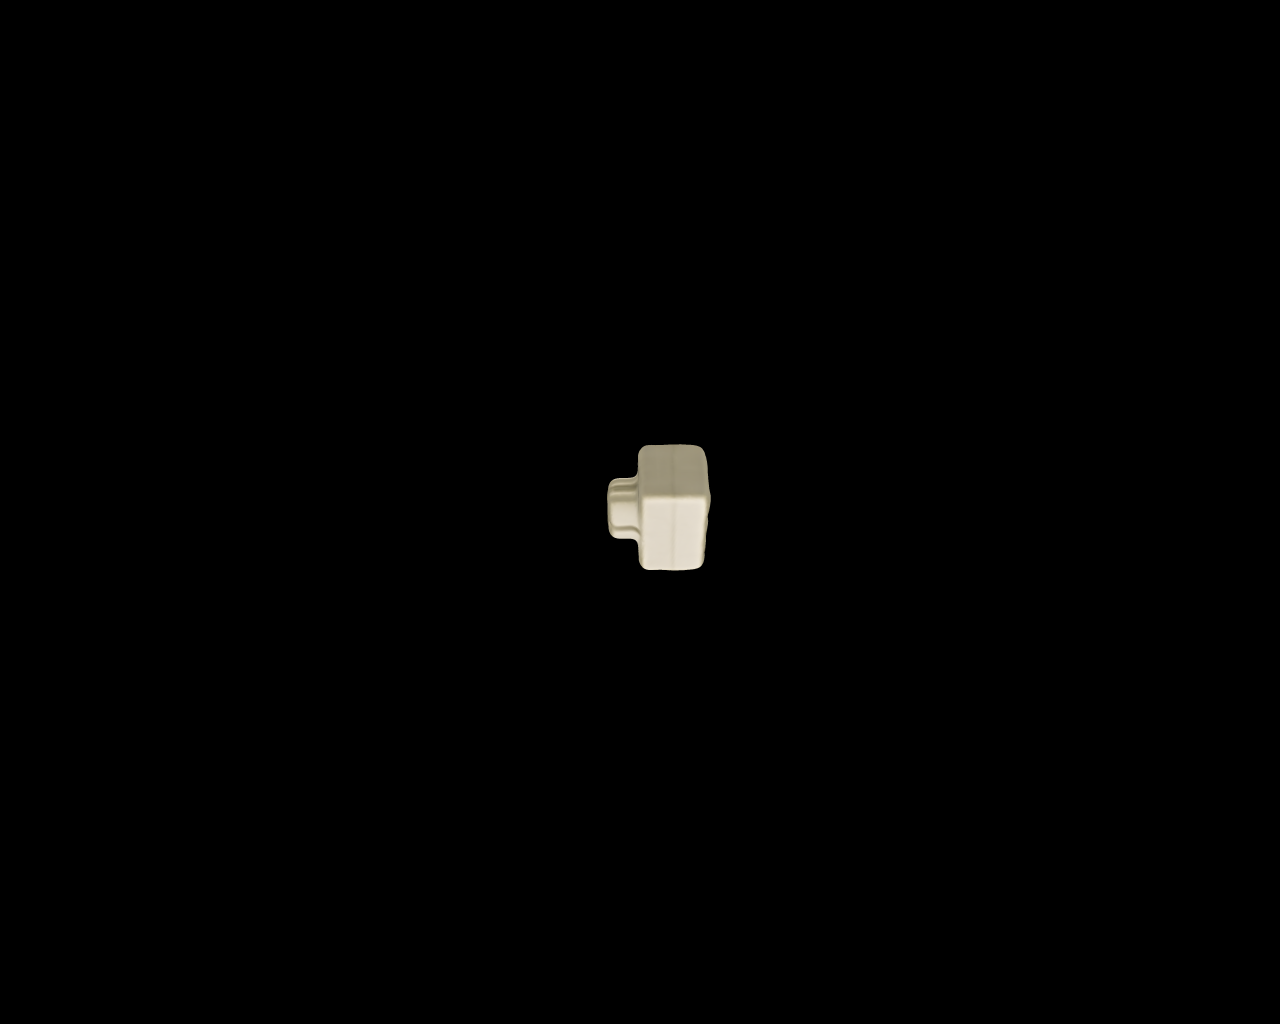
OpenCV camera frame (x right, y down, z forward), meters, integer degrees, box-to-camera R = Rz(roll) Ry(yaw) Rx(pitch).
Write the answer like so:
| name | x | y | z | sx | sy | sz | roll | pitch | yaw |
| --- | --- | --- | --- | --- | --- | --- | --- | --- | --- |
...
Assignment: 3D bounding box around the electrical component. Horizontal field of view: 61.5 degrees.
| name | x | y | z | sx | sy | sz | roll | pitch | yaw |
| --- | --- | --- | --- | --- | --- | --- | --- | --- | --- |
| electrical component | 0.001 | -0.003 | 0.650 | 0.077 | 0.047 | 0.065 | 0 | -43 | 0 |
